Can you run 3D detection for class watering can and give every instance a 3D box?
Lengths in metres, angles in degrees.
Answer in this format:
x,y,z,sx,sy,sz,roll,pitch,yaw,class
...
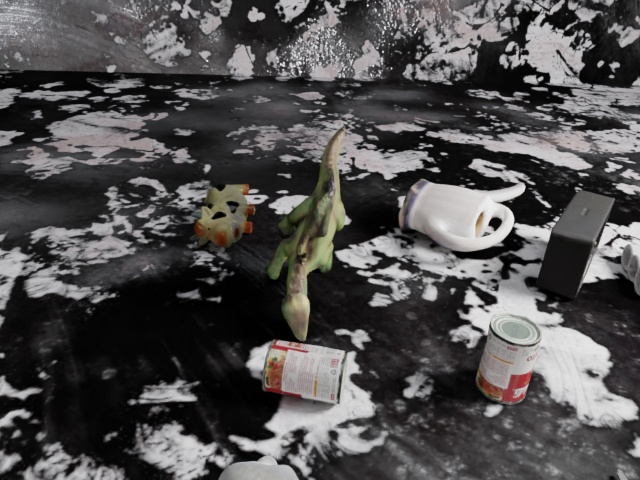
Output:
x,y,z,sx,sy,sz,roll,pitch,yaw,class
0.307,-0.070,1.106,0.225,0.102,0.353,18,33,26,watering can

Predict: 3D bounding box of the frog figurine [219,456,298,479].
x,y,z,sx,sy,sz,roll,pitch,yaw,class
-0.061,0.278,0.479,0.138,0.123,0.158,-33,-3,-15,frog figurine

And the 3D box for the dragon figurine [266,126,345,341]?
x,y,z,sx,sy,sz,roll,pitch,yaw,class
0.003,-0.043,0.850,0.122,0.415,0.240,15,-13,-8,dragon figurine
